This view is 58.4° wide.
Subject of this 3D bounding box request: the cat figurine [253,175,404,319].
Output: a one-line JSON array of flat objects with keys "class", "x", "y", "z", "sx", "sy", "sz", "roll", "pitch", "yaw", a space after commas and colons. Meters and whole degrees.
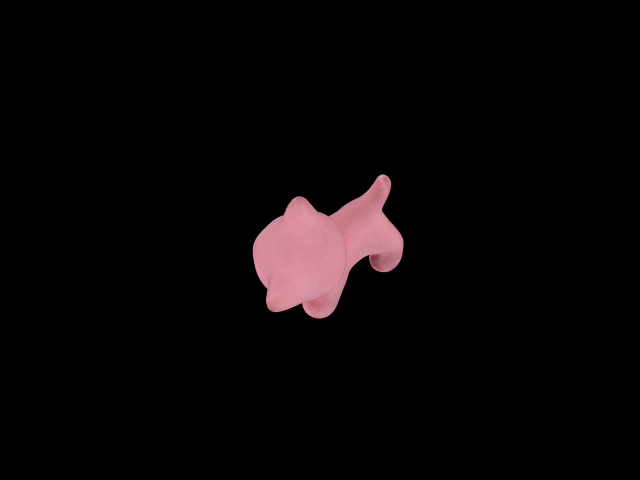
[{"class": "cat figurine", "x": 0.004, "y": 0.001, "z": 0.400, "sx": 0.128, "sy": 0.118, "sz": 0.067, "roll": -38, "pitch": 70, "yaw": -16}]
